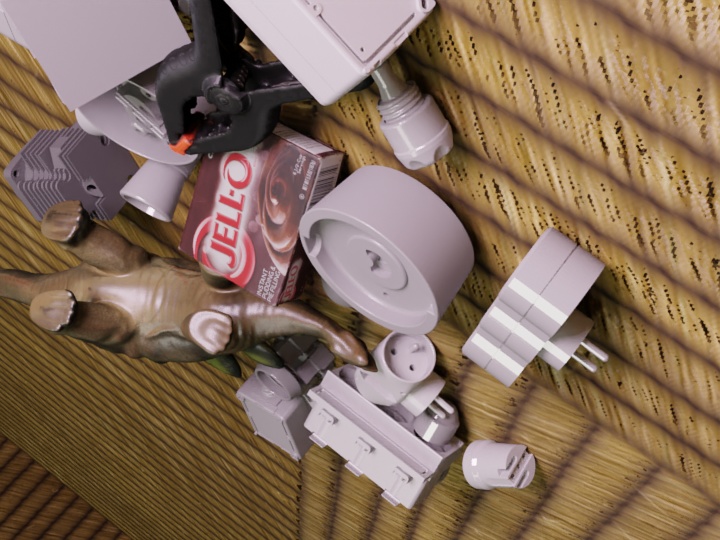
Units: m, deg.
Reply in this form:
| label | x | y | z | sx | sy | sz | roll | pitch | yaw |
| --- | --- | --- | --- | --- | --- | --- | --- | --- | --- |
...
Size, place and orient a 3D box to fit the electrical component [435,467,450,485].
| label | x | y | z | sx | sy | sz | roll | pitch | yaw |
| --- | --- | --- | --- | --- | --- | --- | --- | --- | --- |
| electrical component | 0.049 | 0.172 | 0.976 | 0.044 | 0.044 | 0.065 | 46 | 159 | -9 |

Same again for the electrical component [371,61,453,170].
| label | x | y | z | sx | sy | sz | roll | pitch | yaw |
| --- | --- | --- | --- | --- | --- | --- | --- | --- | --- |
| electrical component | 0.025 | -0.088 | 0.598 | 0.035 | 0.035 | 0.061 | 1 | 131 | 54 |

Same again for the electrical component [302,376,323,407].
| label | x | y | z | sx | sy | sz | roll | pitch | yaw |
| --- | --- | --- | --- | --- | --- | --- | --- | --- | --- |
| electrical component | -0.027 | 0.123 | 1.004 | 0.046 | 0.040 | 0.040 | 55 | 152 | -15 |

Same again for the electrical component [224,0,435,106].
| label | x | y | z | sx | sy | sz | roll | pitch | yaw |
| --- | --- | --- | --- | --- | --- | --- | --- | --- | --- |
| electrical component | -0.023 | -0.141 | 0.548 | 0.096 | 0.061 | 0.061 | 46 | 154 | -11 |

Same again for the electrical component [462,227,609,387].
| label | x | y | z | sx | sy | sz | roll | pitch | yaw |
| --- | --- | --- | --- | --- | --- | --- | --- | --- | --- |
| electrical component | 0.116 | 0.035 | 0.647 | 0.074 | 0.052 | 0.138 | 37 | 154 | 8 |

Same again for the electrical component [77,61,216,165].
| label | x | y | z | sx | sy | sz | roll | pitch | yaw |
| --- | --- | --- | --- | --- | --- | --- | --- | --- | --- |
| electrical component | -0.146 | -0.118 | 0.755 | 0.099 | 0.064 | 0.099 | 32 | 153 | 19 |

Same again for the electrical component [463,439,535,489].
| label | x | y | z | sx | sy | sz | roll | pitch | yaw |
| --- | --- | --- | --- | --- | --- | --- | --- | --- | --- |
| electrical component | 0.112 | 0.157 | 0.864 | 0.046 | 0.040 | 0.040 | -9 | 126 | 51 |

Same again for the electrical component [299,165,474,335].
| label | x | y | z | sx | sy | sz | roll | pitch | yaw |
| --- | --- | --- | --- | --- | --- | --- | --- | --- | --- |
| electrical component | 0.022 | -0.018 | 0.684 | 0.108 | 0.060 | 0.108 | 32 | 153 | 19 |

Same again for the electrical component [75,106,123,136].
| label | x | y | z | sx | sy | sz | roll | pitch | yaw |
| --- | --- | --- | --- | --- | --- | --- | --- | --- | --- |
| electrical component | -0.185 | -0.121 | 0.827 | 0.055 | 0.045 | 0.045 | 19 | 147 | 39 |

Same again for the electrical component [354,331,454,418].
| label | x | y | z | sx | sy | sz | roll | pitch | yaw |
| --- | --- | --- | --- | --- | --- | --- | --- | --- | --- |
| electrical component | 0.040 | 0.088 | 0.848 | 0.079 | 0.043 | 0.077 | 41 | 155 | 1 |

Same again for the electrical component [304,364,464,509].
| label | x | y | z | sx | sy | sz | roll | pitch | yaw |
| --- | --- | --- | --- | --- | --- | --- | --- | --- | --- |
| electrical component | 0.017 | 0.140 | 0.912 | 0.121 | 0.079 | 0.063 | 36 | 113 | 20 |

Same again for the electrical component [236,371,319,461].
| label | x | y | z | sx | sy | sz | roll | pitch | yaw |
| --- | --- | --- | --- | --- | --- | --- | --- | --- | --- |
| electrical component | -0.073 | 0.128 | 1.049 | 0.062 | 0.061 | 0.096 | 26 | 151 | 28 |

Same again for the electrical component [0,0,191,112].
| label | x | y | z | sx | sy | sz | roll | pitch | yaw |
| --- | --- | --- | --- | --- | --- | --- | --- | --- | --- |
| electrical component | -0.180 | -0.187 | 0.649 | 0.061 | 0.089 | 0.150 | 51 | 169 | 49 |

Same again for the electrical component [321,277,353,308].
| label | x | y | z | sx | sy | sz | roll | pitch | yaw |
| --- | --- | --- | --- | --- | --- | --- | --- | --- | --- |
| electrical component | 0.000 | 0.000 | 0.762 | 0.045 | 0.045 | 0.055 | 43 | 155 | -4 |

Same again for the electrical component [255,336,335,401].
| label | x | y | z | sx | sy | sz | roll | pitch | yaw |
| --- | --- | --- | --- | --- | --- | --- | --- | --- | --- |
| electrical component | -0.062 | 0.084 | 0.970 | 0.066 | 0.055 | 0.048 | 48 | 154 | -15 |

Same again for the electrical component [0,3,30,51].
| label | x | y | z | sx | sy | sz | roll | pitch | yaw |
| --- | --- | --- | --- | --- | --- | --- | --- | --- | --- |
| electrical component | -0.228 | -0.199 | 0.752 | 0.059 | 0.053 | 0.095 | 31 | 153 | 21 |

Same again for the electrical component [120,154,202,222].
| label | x | y | z | sx | sy | sz | roll | pitch | yaw |
| --- | --- | --- | --- | --- | --- | --- | --- | --- | --- |
| electrical component | -0.149 | -0.075 | 0.824 | 0.044 | 0.065 | 0.044 | 27 | 169 | 6 |
